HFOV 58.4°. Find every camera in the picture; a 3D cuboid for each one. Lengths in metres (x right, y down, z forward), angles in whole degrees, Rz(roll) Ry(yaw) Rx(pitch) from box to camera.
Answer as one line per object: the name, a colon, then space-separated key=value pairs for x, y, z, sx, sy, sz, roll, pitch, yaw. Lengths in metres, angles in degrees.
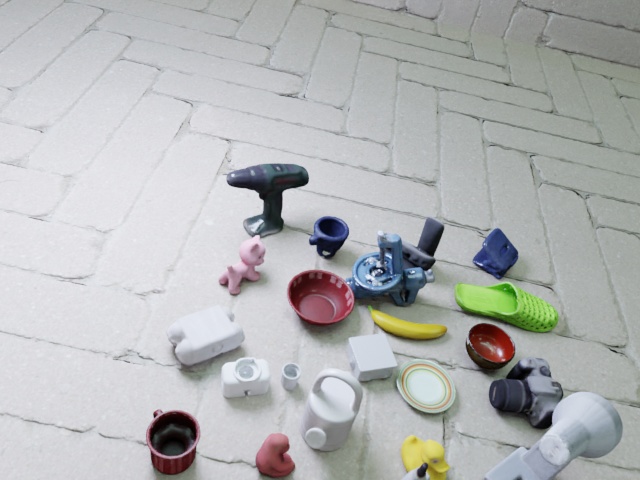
camera: x=0.442 y=0.322 z=1.246 sx=0.137 sy=0.101 sz=0.143 roll=7 pitch=44 yaw=-7

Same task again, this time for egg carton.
egg carton: x=-0.240 y=0.202 z=1.212 sx=0.151 sy=0.069 sz=0.107 roll=-19 pitch=52 yaw=-30

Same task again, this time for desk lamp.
desk lamp: x=0.447 y=0.402 z=1.083 sx=0.204 sy=0.213 sz=0.117 roll=-21 pitch=53 yaw=-32

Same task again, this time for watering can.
watering can: x=0.024 y=0.315 z=1.075 sx=0.101 sy=0.194 sz=0.173 roll=9 pitch=44 yaw=-5

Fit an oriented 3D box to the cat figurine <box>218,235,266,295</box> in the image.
cat figurine: x=-0.176 y=0.048 z=1.352 sx=0.067 sy=0.118 sz=0.128 roll=35 pitch=47 yaw=21

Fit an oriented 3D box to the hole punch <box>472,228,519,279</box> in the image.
hole punch: x=0.488 y=0.034 z=1.560 sx=0.101 sy=0.091 sz=0.109 roll=34 pitch=47 yaw=19

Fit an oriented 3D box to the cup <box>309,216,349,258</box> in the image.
cup: x=0.013 y=0.005 z=1.463 sx=0.118 sy=0.095 sz=0.091 roll=-28 pitch=57 yaw=-35

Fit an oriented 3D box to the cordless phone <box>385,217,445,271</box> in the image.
cordless phone: x=0.242 y=-0.007 z=1.470 sx=0.147 sy=0.185 sz=0.094 roll=29 pitch=45 yaw=15

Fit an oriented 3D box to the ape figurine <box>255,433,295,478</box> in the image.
ape figurine: x=-0.079 y=0.387 z=1.048 sx=0.076 sy=0.092 sz=0.077 roll=-2 pitch=46 yaw=-16

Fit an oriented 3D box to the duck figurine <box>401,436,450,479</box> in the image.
duck figurine: x=0.207 y=0.414 z=1.100 sx=0.078 sy=0.086 sz=0.104 roll=-22 pitch=54 yaw=-32

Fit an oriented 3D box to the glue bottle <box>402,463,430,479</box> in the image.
glue bottle: x=0.161 y=0.433 z=1.005 sx=0.078 sy=0.173 sz=0.037 roll=-26 pitch=56 yaw=-34

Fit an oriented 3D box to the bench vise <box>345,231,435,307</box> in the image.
bench vise: x=0.173 y=0.056 z=1.361 sx=0.208 sy=0.220 sz=0.121 roll=-9 pitch=48 yaw=-22

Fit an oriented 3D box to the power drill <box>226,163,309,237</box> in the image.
power drill: x=-0.139 y=-0.108 z=1.457 sx=0.230 sy=0.208 sz=0.075 roll=-20 pitch=53 yaw=-30
